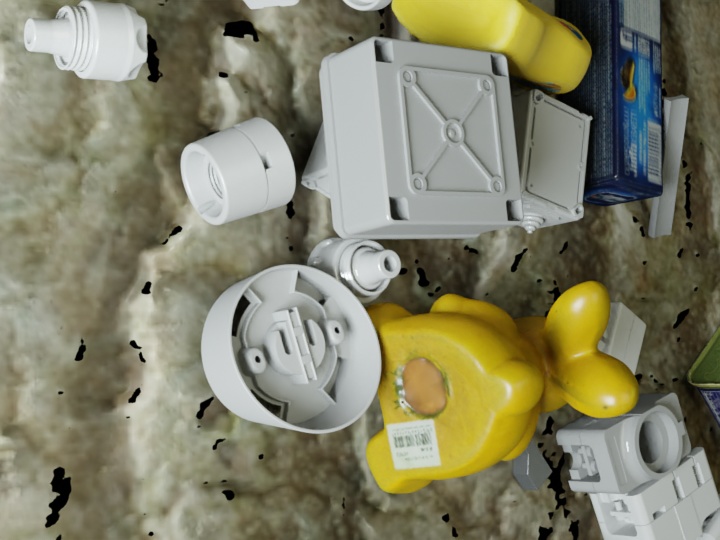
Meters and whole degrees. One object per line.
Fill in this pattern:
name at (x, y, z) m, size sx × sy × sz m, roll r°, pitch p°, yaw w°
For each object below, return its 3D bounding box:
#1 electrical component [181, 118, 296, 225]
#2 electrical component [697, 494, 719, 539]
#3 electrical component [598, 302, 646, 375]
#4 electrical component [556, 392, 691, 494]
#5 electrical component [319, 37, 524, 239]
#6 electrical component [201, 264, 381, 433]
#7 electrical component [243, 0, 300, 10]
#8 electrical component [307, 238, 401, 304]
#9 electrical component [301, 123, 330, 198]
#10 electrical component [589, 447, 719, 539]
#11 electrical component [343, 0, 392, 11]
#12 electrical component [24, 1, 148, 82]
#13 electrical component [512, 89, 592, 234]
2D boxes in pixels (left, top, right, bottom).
electrical component at (-0.073, -0.057, 0.635) m, size 0.047 × 0.055 × 0.055 m, roll -24°, pitch 98°, yaw -32°
electrical component at (0.293, 0.227, 0.863) m, size 0.056 × 0.050 × 0.089 m, roll -38°, pitch 106°, yaw -34°
electrical component at (0.166, 0.053, 0.791) m, size 0.077 × 0.047 × 0.065 m, roll 36°, pitch 64°, yaw -36°
electrical component at (0.202, 0.129, 0.808) m, size 0.089 × 0.056 × 0.050 m, roll -19°, pitch 95°, yaw -37°
electrical component at (0.037, -0.075, 0.637) m, size 0.109 × 0.056 × 0.108 m, roll -2°, pitch 84°, yaw -37°
electrical component at (-0.041, 0.046, 0.635) m, size 0.099 × 0.064 × 0.099 m, roll 6°, pitch 80°, yaw -36°
electrical component at (-0.048, -0.228, 0.670) m, size 0.063 × 0.079 × 0.121 m, roll 46°, pitch 57°, yaw -48°
electrical component at (0.000, 0.000, 0.674) m, size 0.048 × 0.062 × 0.048 m, roll 6°, pitch 79°, yaw -36°
electrical component at (0.022, -0.066, 0.700) m, size 0.096 × 0.062 × 0.061 m, roll 31°, pitch 66°, yaw -29°
electrical component at (0.228, 0.179, 0.822) m, size 0.089 × 0.050 × 0.055 m, roll -22°, pitch 96°, yaw -36°
electrical component at (0.014, -0.204, 0.726) m, size 0.055 × 0.048 × 0.066 m, roll -40°, pitch 106°, yaw -42°
electrical component at (-0.152, -0.127, 0.593) m, size 0.062 × 0.043 × 0.043 m, roll -3°, pitch 85°, yaw -35°
electrical component at (0.120, -0.071, 0.774) m, size 0.062 × 0.061 × 0.096 m, roll 18°, pitch 73°, yaw -33°
